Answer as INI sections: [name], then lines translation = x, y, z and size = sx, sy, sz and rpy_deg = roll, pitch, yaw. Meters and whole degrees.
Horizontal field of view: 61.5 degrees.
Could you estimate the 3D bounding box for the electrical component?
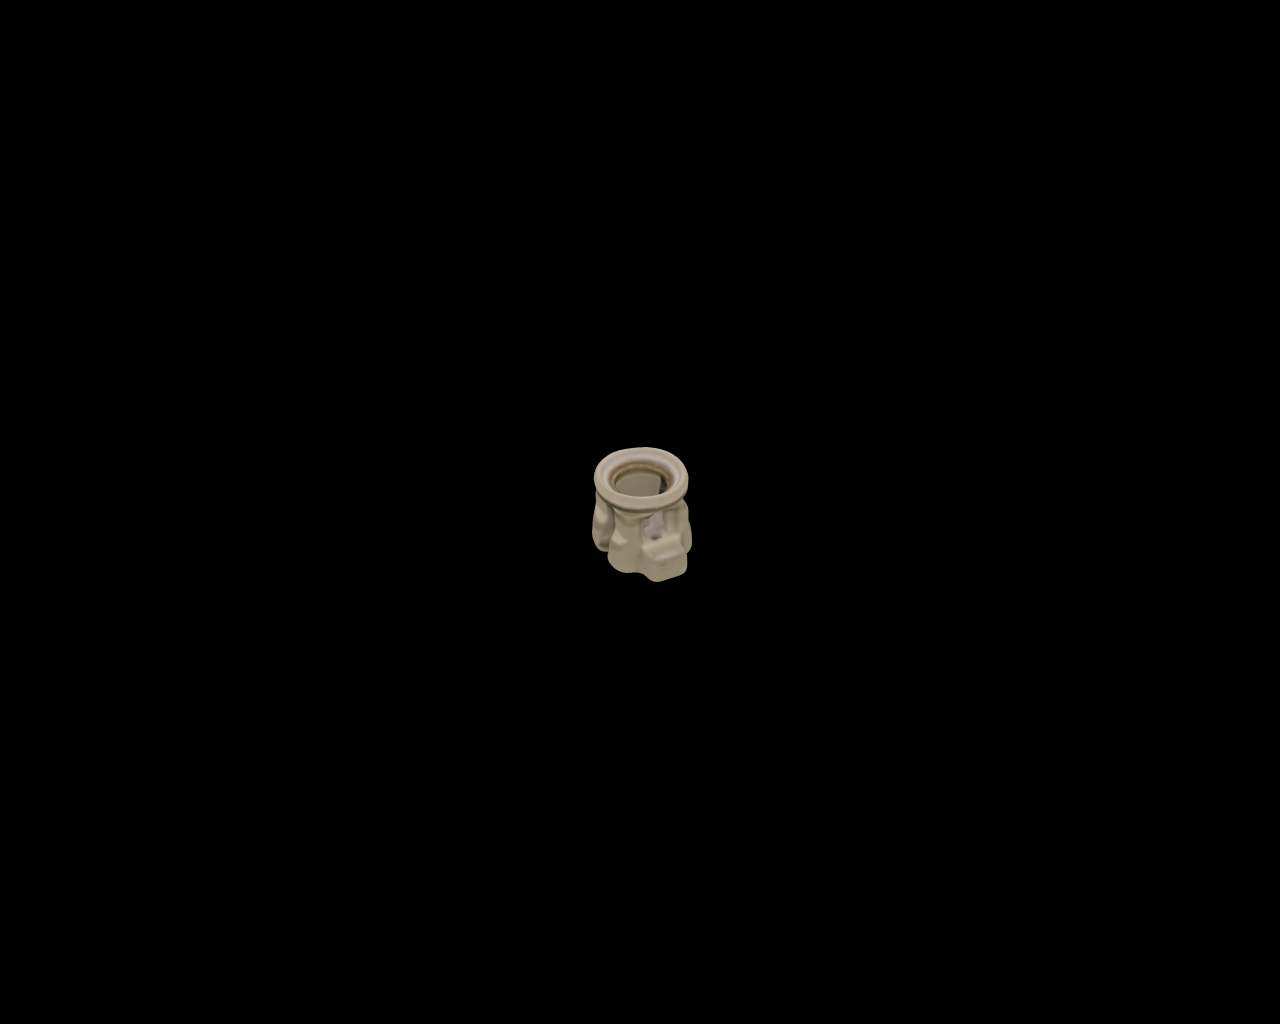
[electrical component]
translation = 0.001, -0.003, 0.650
size = 0.058, 0.056, 0.078
rpy_deg = -17, 41, -21
